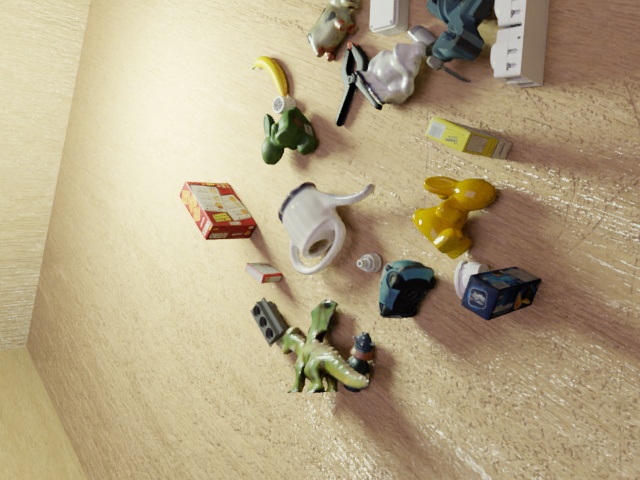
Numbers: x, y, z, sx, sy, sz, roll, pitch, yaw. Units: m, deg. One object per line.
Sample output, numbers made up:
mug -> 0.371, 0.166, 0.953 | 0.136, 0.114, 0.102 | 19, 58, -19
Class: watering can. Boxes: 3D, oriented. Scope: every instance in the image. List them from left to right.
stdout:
watering can -> 0.004, -0.068, 1.350 | 0.104, 0.341, 0.228 | 2, 43, -45

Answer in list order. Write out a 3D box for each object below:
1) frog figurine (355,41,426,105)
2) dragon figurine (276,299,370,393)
frog figurine -> 0.182, -0.395, 1.189 | 0.157, 0.140, 0.121 | -39, -42, 23
dragon figurine -> 0.004, 0.271, 1.323 | 0.121, 0.247, 0.405 | 16, -25, -33
